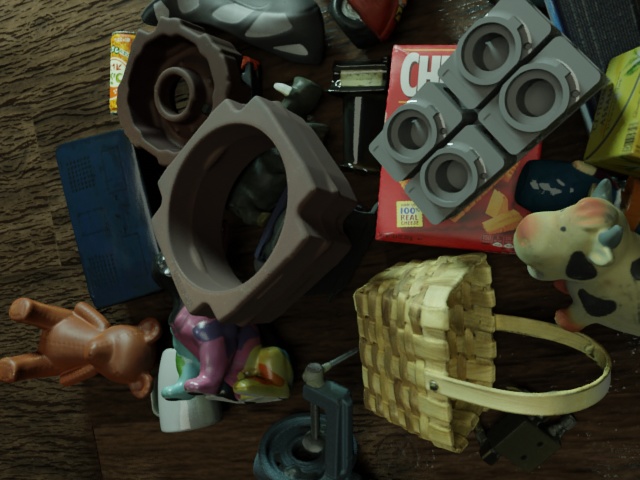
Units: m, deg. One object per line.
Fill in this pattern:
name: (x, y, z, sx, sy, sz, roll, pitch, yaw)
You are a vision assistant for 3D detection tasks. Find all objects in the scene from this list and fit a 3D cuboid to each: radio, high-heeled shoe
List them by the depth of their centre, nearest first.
high-heeled shoe: (-0.110, -0.265, 0.678, 0.249, 0.086, 0.145, -5, 124, 36)
radio: (-0.265, -0.031, 0.735, 0.131, 0.073, 0.229, -13, 92, 19)

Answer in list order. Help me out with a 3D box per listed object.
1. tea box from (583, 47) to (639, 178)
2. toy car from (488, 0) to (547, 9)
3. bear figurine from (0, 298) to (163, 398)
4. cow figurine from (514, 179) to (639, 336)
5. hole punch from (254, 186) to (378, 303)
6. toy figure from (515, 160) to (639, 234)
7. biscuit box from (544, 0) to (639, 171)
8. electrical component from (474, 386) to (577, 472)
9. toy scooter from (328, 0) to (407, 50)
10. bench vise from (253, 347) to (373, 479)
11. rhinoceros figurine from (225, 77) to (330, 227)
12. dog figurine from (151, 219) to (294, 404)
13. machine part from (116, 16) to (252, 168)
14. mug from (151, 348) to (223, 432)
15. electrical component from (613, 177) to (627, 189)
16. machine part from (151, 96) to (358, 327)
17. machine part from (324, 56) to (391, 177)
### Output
tea box: (0.325, -0.092, 0.448, 0.170, 0.068, 0.098, 16, 91, -5)
toy car: (0.232, -0.286, 0.527, 0.162, 0.103, 0.109, 26, 103, 17)
bear figurine: (-0.319, 0.149, 0.730, 0.196, 0.132, 0.120, 4, 81, 33)
cow figurine: (0.260, 0.027, 0.463, 0.195, 0.085, 0.127, 20, 139, -3)
hole punch: (-0.001, -0.002, 0.626, 0.092, 0.115, 0.142, 29, 100, 29)
toy figure: (0.265, -0.036, 0.500, 0.155, 0.064, 0.058, 17, 64, 9)
biscuit box: (0.267, -0.167, 0.501, 0.063, 0.059, 0.202, -23, 118, 20)
electrical component: (0.225, 0.213, 0.607, 0.078, 0.045, 0.102, 30, 108, -15)
toy scooter: (0.050, -0.316, 0.602, 0.135, 0.075, 0.184, -36, 79, 16)
bench vise: (0.016, 0.254, 0.628, 0.224, 0.129, 0.240, 18, 120, 36)
rhinoceros figurine: (-0.048, -0.103, 0.659, 0.112, 0.073, 0.190, 38, 108, 24)
dog figurine: (-0.120, 0.090, 0.680, 0.108, 0.191, 0.219, -29, 55, 54)
machine part: (-0.165, -0.173, 0.650, 0.180, 0.056, 0.179, 5, 100, 28)
mug: (-0.186, 0.197, 0.731, 0.110, 0.080, 0.107, -12, 80, 35)
electrical component: (0.345, -0.014, 0.537, 0.134, 0.058, 0.114, 26, 100, 15)
machine part: (-0.073, -0.028, 0.564, 0.201, 0.087, 0.201, -44, 61, 23)
machine part: (0.049, -0.145, 0.637, 0.084, 0.039, 0.138, -1, 93, 11)
